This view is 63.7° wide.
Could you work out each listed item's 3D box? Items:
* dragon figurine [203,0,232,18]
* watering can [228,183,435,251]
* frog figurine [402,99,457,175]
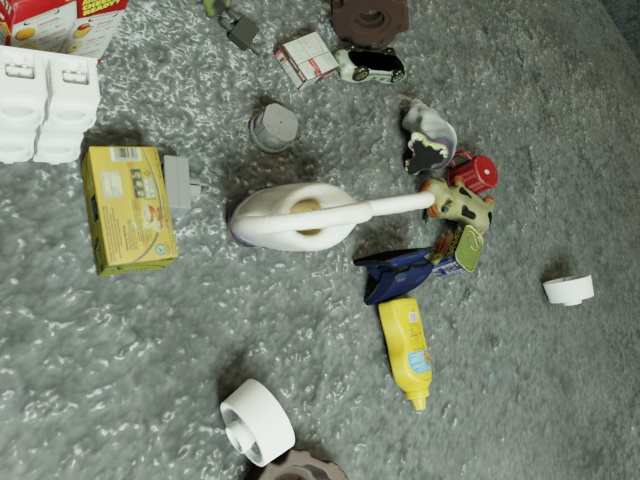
[{"bbox_3d":[-0.251,-0.505,0.913,0.240,0.121,0.418,38,63,-27],"label":"dragon figurine"},{"bbox_3d":[0.002,-0.041,0.818,0.349,0.224,0.103,-10,98,-38],"label":"watering can"},{"bbox_3d":[0.240,-0.235,1.130,0.134,0.122,0.163,63,31,-42],"label":"frog figurine"}]
